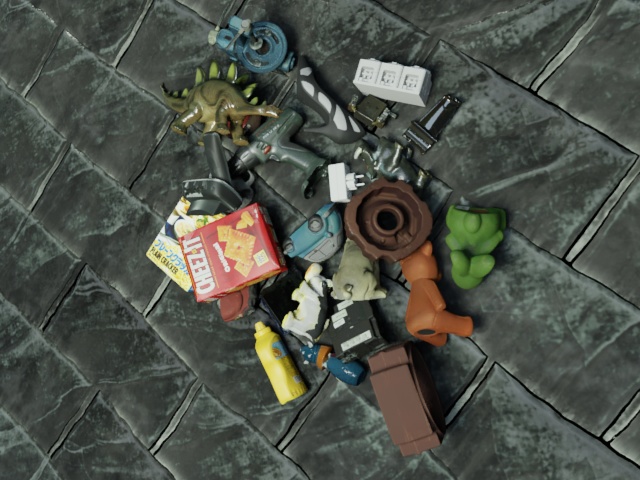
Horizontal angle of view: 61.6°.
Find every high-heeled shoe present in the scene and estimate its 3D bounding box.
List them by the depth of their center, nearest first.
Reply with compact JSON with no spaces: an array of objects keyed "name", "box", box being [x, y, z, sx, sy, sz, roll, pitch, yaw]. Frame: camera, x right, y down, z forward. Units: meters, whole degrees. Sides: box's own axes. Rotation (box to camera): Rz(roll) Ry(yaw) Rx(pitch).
[{"name":"high-heeled shoe","box":[0.022,-0.333,1.254,0.145,0.086,0.249,-3,69,-8]}]

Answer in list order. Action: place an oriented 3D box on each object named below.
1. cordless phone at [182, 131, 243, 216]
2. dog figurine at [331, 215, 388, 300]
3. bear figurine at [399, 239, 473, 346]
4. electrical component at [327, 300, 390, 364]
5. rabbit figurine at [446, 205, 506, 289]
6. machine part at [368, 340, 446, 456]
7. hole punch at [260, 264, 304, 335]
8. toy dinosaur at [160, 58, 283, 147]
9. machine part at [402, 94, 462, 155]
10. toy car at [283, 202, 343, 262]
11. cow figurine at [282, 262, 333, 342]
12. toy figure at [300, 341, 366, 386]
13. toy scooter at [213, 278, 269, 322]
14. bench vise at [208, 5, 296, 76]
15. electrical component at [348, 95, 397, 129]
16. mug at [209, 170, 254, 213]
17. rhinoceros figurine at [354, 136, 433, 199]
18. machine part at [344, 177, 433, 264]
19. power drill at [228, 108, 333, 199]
[{"name":"cordless phone","box":[-0.258,-0.148,1.215,0.147,0.089,0.184,3,108,42]},{"name":"dog figurine","box":[0.081,0.028,1.151,0.121,0.172,0.190,-1,93,9]},{"name":"bear figurine","box":[0.232,0.109,1.130,0.120,0.132,0.196,-41,37,47]},{"name":"electrical component","box":[0.078,0.188,1.176,0.115,0.058,0.134,-27,48,14]},{"name":"rabbit figurine","box":[0.314,0.024,1.086,0.121,0.159,0.170,5,104,11]},{"name":"machine part","box":[0.179,0.309,1.075,0.087,0.201,0.201,-24,78,15]},{"name":"hole punch","box":[-0.069,0.147,1.248,0.116,0.092,0.142,-31,73,-20]},{"name":"toy dinosaur","box":[-0.264,-0.327,1.289,0.472,0.105,0.198,11,76,36]},{"name":"machine part","box":[0.248,-0.259,1.174,0.139,0.039,0.084,-46,68,13]},{"name":"toy car","box":[-0.003,-0.004,1.218,0.161,0.109,0.103,-42,92,22]},{"name":"cow figurine","box":[-0.012,0.134,1.183,0.098,0.068,0.167,27,64,-6]},{"name":"toy figure","box":[0.027,0.276,1.211,0.155,0.057,0.064,24,86,25]},{"name":"toy scooter","box":[-0.182,0.109,1.291,0.135,0.075,0.183,5,83,19]},{"name":"bench vise","box":[-0.169,-0.464,1.245,0.224,0.240,0.129,32,94,3]},{"name":"electrical component","box":[0.114,-0.288,1.202,0.102,0.045,0.078,39,70,12]},{"name":"mug","box":[-0.218,-0.140,1.316,0.109,0.080,0.107,-48,66,15]},{"name":"rhinoceros figurine","box":[0.158,-0.160,1.186,0.190,0.073,0.112,45,114,13]},{"name":"machine part","box":[0.138,-0.038,1.104,0.179,0.056,0.179,1,77,-2]},{"name":"power drill","box":[-0.089,-0.183,1.258,0.207,0.086,0.232,37,83,21]}]
